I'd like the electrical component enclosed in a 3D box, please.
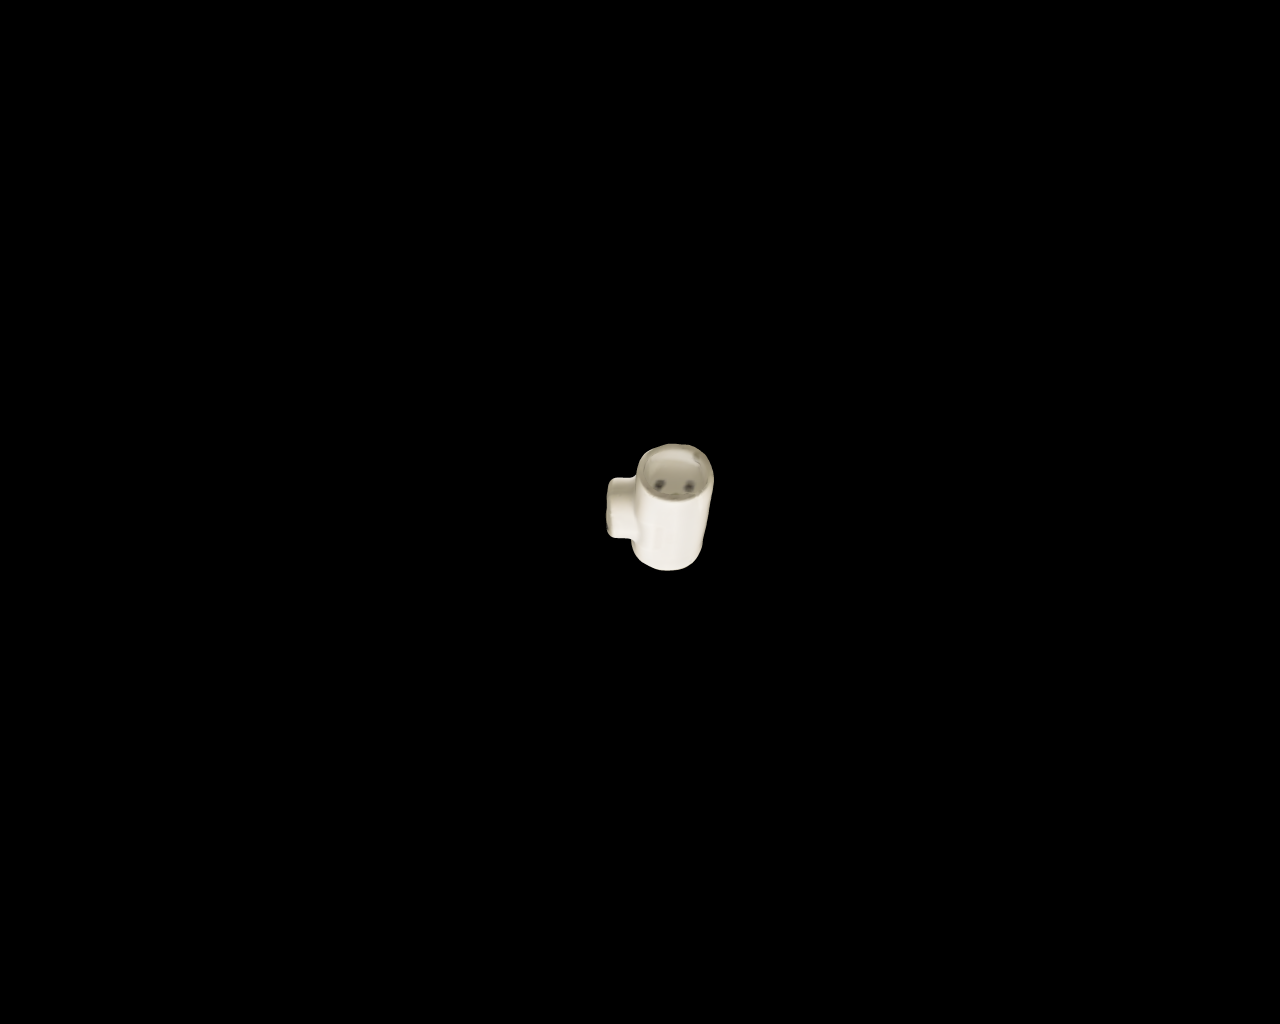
[{"bbox_3d":[0.001,-0.003,0.650,0.079,0.043,0.077,1,-34,-2],"label":"electrical component"}]
